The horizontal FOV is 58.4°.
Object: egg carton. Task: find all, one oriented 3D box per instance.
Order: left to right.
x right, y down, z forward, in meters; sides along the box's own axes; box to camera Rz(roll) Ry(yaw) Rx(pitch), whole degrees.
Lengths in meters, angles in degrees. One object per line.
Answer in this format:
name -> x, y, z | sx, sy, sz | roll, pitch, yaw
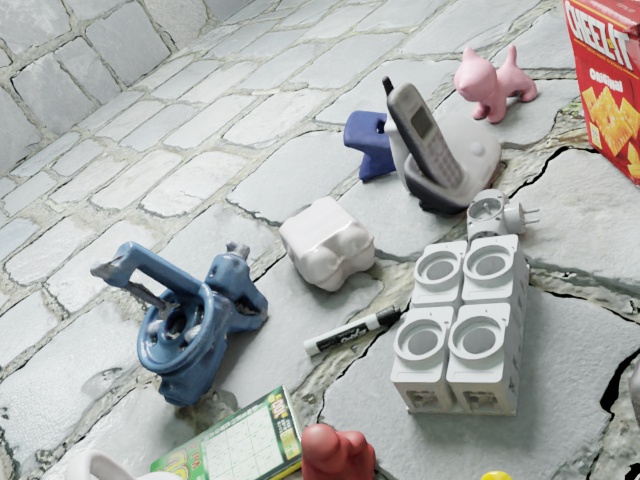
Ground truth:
egg carton -> 0.007, 0.003, 0.783 | 0.107, 0.070, 0.150 | -34, 33, -6

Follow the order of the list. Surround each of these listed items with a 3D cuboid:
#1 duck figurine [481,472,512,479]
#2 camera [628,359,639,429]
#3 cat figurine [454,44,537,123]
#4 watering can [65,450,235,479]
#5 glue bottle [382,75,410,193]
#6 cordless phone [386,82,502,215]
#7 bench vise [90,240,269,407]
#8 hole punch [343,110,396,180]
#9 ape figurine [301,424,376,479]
duck figurine -> 0.128, 0.213, 0.394 | 0.077, 0.086, 0.104 | -14, 36, 24
camera -> 0.312, 0.087, 0.404 | 0.142, 0.101, 0.137 | 10, 50, 45
cat figurine -> 0.258, -0.247, 0.875 | 0.128, 0.118, 0.067 | -36, 33, -8
watering can -> -0.144, 0.247, 0.461 | 0.173, 0.194, 0.100 | -45, 36, -22
glue bottle -> 0.121, -0.153, 0.806 | 0.037, 0.173, 0.078 | 5, 47, 42
cordless phone -> 0.158, -0.140, 0.749 | 0.093, 0.185, 0.148 | 3, 46, 40
bench vise -> -0.173, 0.065, 0.703 | 0.121, 0.220, 0.207 | -12, 37, 25
hole punch -> 0.098, -0.164, 0.915 | 0.101, 0.091, 0.108 | -13, 37, 25
ape figurine -> 0.012, 0.197, 0.501 | 0.075, 0.092, 0.078 | 13, 53, 47
